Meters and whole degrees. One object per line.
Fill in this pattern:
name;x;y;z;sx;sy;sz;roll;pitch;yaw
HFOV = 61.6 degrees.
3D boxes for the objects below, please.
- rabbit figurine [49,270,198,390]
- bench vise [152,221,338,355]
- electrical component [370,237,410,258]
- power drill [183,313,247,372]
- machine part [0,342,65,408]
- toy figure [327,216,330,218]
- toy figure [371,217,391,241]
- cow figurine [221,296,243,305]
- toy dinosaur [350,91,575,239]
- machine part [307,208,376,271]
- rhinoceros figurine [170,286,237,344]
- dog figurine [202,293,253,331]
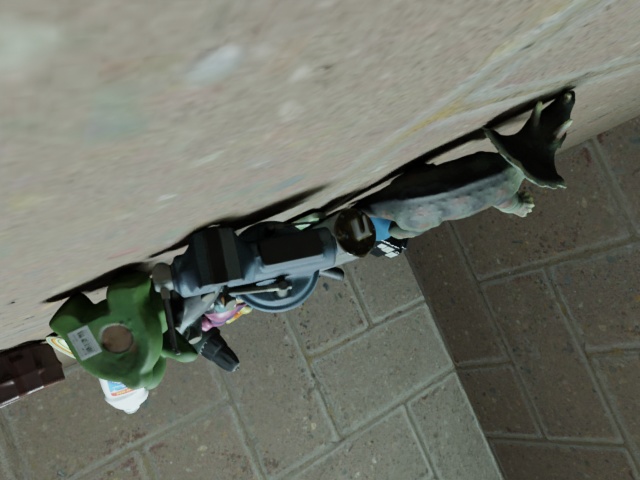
rabbit figurine;-0.226;0.105;0.690;0.121;0.159;0.170;-34;-170;5
bench vise;-0.095;0.045;0.691;0.224;0.129;0.240;-23;170;-14
electrical component;0.128;-0.009;1.203;0.134;0.058;0.115;24;164;-15
power drill;-0.243;0.192;1.273;0.207;0.232;0.086;-48;165;-50
machine part;-0.573;0.253;0.938;0.201;0.087;0.201;-23;175;-13
toy figure;-0.003;-0.005;1.018;0.064;0.058;0.154;30;143;-29
toy figure;0.133;-0.054;0.970;0.180;0.082;0.089;-30;-163;-15
cow figurine;-0.115;0.063;0.929;0.127;0.085;0.195;-21;180;-34
toy dinosaur;0.183;-0.075;0.780;0.405;0.131;0.192;-20;165;17
machine part;0.016;0.007;0.869;0.079;0.079;0.243;-21;179;-31
rhinoceros figurine;-0.214;0.095;0.806;0.190;0.112;0.073;-38;151;14
dog figurine;-0.189;0.112;1.139;0.191;0.108;0.219;-19;172;-37
